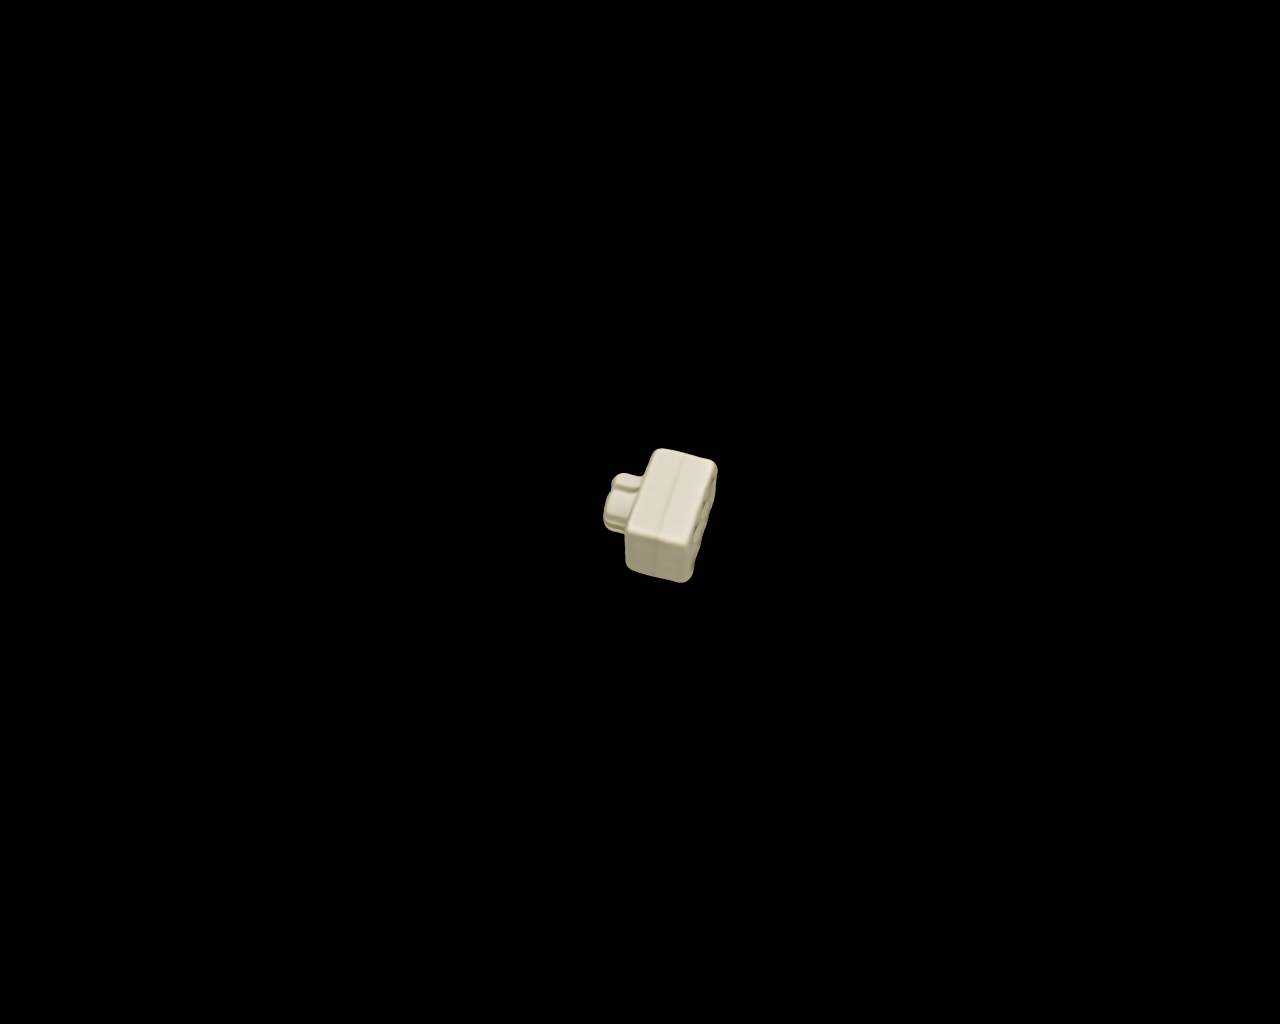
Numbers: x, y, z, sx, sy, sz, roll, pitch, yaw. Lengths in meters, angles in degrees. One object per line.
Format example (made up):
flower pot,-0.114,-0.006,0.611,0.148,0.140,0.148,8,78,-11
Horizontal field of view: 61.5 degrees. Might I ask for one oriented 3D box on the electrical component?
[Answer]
electrical component,0.001,-0.003,0.650,0.077,0.066,0.047,15,-32,9
